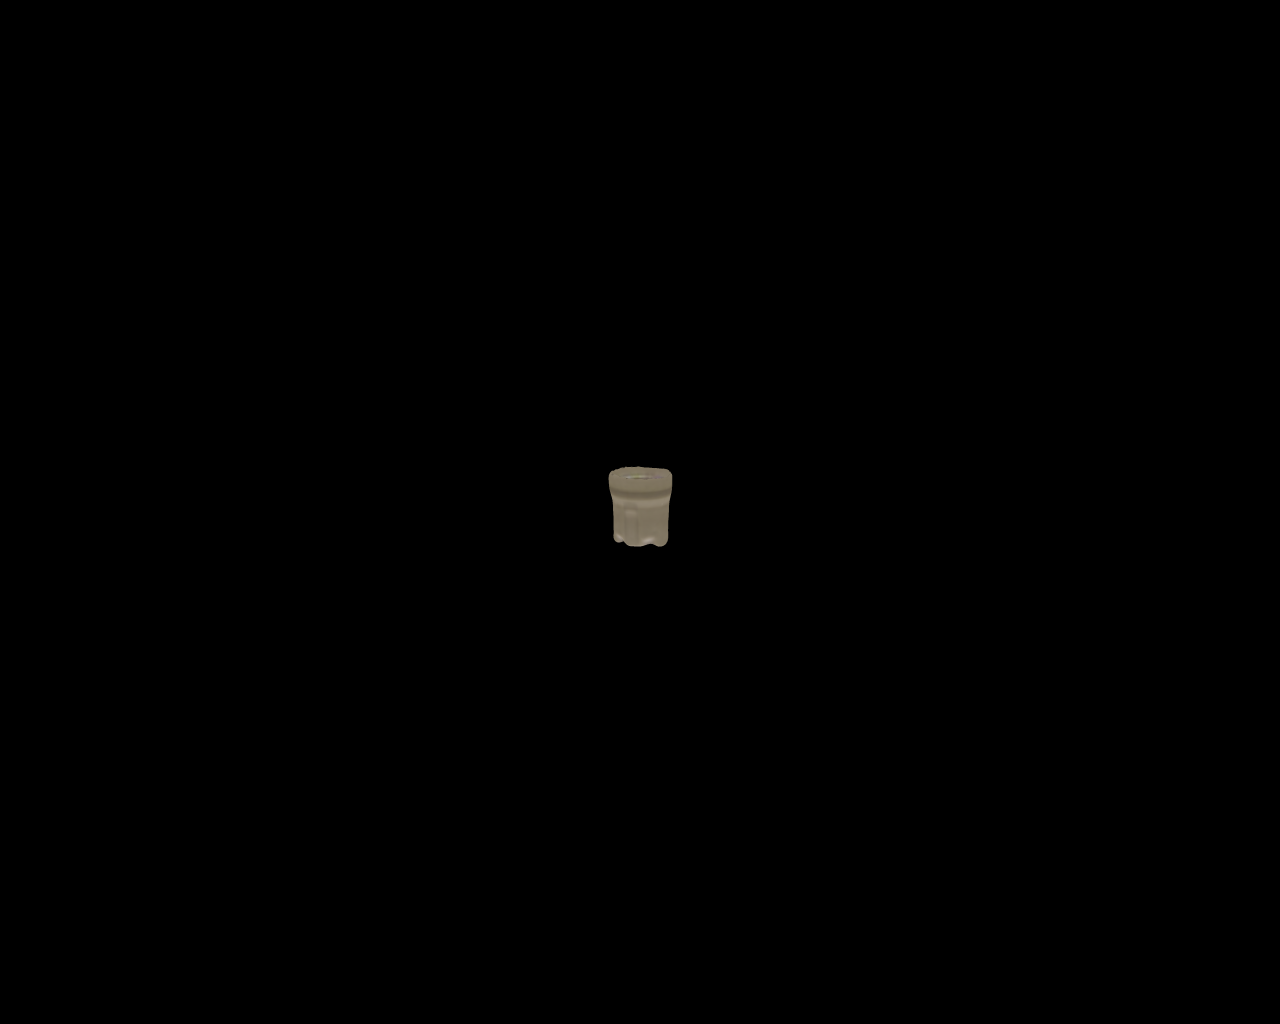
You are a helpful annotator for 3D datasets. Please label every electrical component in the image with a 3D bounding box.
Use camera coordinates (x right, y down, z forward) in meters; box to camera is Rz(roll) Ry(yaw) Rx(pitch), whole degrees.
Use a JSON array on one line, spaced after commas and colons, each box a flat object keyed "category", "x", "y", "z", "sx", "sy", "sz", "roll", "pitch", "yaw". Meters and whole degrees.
[{"category": "electrical component", "x": 0.001, "y": -0.003, "z": 0.650, "sx": 0.040, "sy": 0.046, "sz": 0.040, "roll": 0, "pitch": 15, "yaw": 0}]
